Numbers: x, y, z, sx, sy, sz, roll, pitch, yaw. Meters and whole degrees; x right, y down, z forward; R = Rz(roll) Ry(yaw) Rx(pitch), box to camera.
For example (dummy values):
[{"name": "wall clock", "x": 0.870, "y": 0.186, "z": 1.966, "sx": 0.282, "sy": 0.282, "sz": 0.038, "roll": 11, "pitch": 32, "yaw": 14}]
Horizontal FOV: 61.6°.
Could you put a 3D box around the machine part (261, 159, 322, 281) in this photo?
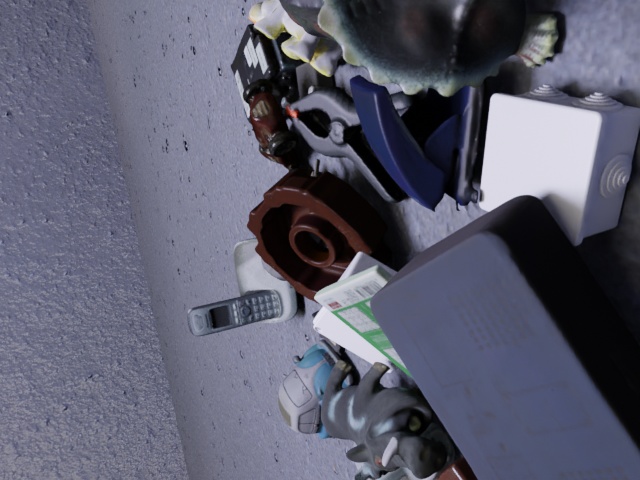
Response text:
[{"name": "machine part", "x": -0.033, "y": -0.017, "z": 0.756, "sx": 0.079, "sy": 0.079, "sz": 0.243, "roll": 62, "pitch": 150, "yaw": 26}]

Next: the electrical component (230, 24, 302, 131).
[{"name": "electrical component", "x": -0.070, "y": -0.230, "z": 0.748, "sx": 0.134, "sy": 0.058, "sz": 0.115, "roll": -30, "pitch": 78, "yaw": 63}]

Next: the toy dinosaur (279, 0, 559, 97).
[{"name": "toy dinosaur", "x": 0.035, "y": -0.199, "z": 0.405, "sx": 0.405, "sy": 0.192, "sz": 0.131, "roll": 35, "pitch": 131, "yaw": 51}]

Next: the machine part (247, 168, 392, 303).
[{"name": "machine part", "x": -0.001, "y": -0.002, "z": 0.642, "sx": 0.180, "sy": 0.056, "sz": 0.179, "roll": 22, "pitch": 139, "yaw": 20}]

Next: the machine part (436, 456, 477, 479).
[{"name": "machine part", "x": 0.184, "y": 0.296, "z": 0.474, "sx": 0.201, "sy": 0.087, "sz": 0.201, "roll": 55, "pitch": 148, "yaw": 37}]

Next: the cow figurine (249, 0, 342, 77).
[{"name": "cow figurine", "x": -0.021, "y": -0.261, "z": 0.614, "sx": 0.098, "sy": 0.068, "sz": 0.168, "roll": -55, "pitch": 48, "yaw": 14}]

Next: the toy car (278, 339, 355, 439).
[{"name": "toy car", "x": -0.013, "y": 0.237, "z": 0.816, "sx": 0.109, "sy": 0.103, "sz": 0.161, "roll": 51, "pitch": 142, "yaw": 43}]

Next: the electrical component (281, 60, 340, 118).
[{"name": "electrical component", "x": -0.010, "y": -0.182, "z": 0.665, "sx": 0.102, "sy": 0.045, "sz": 0.078, "roll": 20, "pitch": 122, "yaw": 59}]

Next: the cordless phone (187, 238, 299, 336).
[{"name": "cordless phone", "x": -0.134, "y": 0.075, "z": 0.881, "sx": 0.089, "sy": 0.184, "sz": 0.146, "roll": -165, "pitch": 64, "yaw": -66}]

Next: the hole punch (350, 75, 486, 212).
[{"name": "hole punch", "x": 0.077, "y": -0.089, "z": 0.456, "sx": 0.142, "sy": 0.092, "sz": 0.115, "roll": -116, "pitch": 21, "yaw": -67}]

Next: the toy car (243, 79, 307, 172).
[{"name": "toy car", "x": -0.058, "y": -0.132, "z": 0.705, "sx": 0.089, "sy": 0.053, "sz": 0.202, "roll": 61, "pitch": 178, "yaw": 9}]

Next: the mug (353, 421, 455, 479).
[{"name": "mug", "x": 0.092, "y": 0.245, "z": 0.615, "sx": 0.107, "sy": 0.109, "sz": 0.081, "roll": -33, "pitch": 81, "yaw": 51}]

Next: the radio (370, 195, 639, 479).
[{"name": "radio", "x": 0.145, "y": 0.098, "z": 0.372, "sx": 0.131, "sy": 0.073, "sz": 0.229, "roll": -34, "pitch": 87, "yaw": 47}]

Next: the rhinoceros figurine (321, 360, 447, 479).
[{"name": "rhinoceros figurine", "x": 0.060, "y": 0.193, "z": 0.575, "sx": 0.073, "sy": 0.112, "sz": 0.190, "roll": 39, "pitch": 161, "yaw": -22}]

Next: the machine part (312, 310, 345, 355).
[{"name": "machine part", "x": 0.013, "y": 0.091, "z": 0.766, "sx": 0.084, "sy": 0.039, "sz": 0.138, "roll": -142, "pitch": 42, "yaw": -63}]
